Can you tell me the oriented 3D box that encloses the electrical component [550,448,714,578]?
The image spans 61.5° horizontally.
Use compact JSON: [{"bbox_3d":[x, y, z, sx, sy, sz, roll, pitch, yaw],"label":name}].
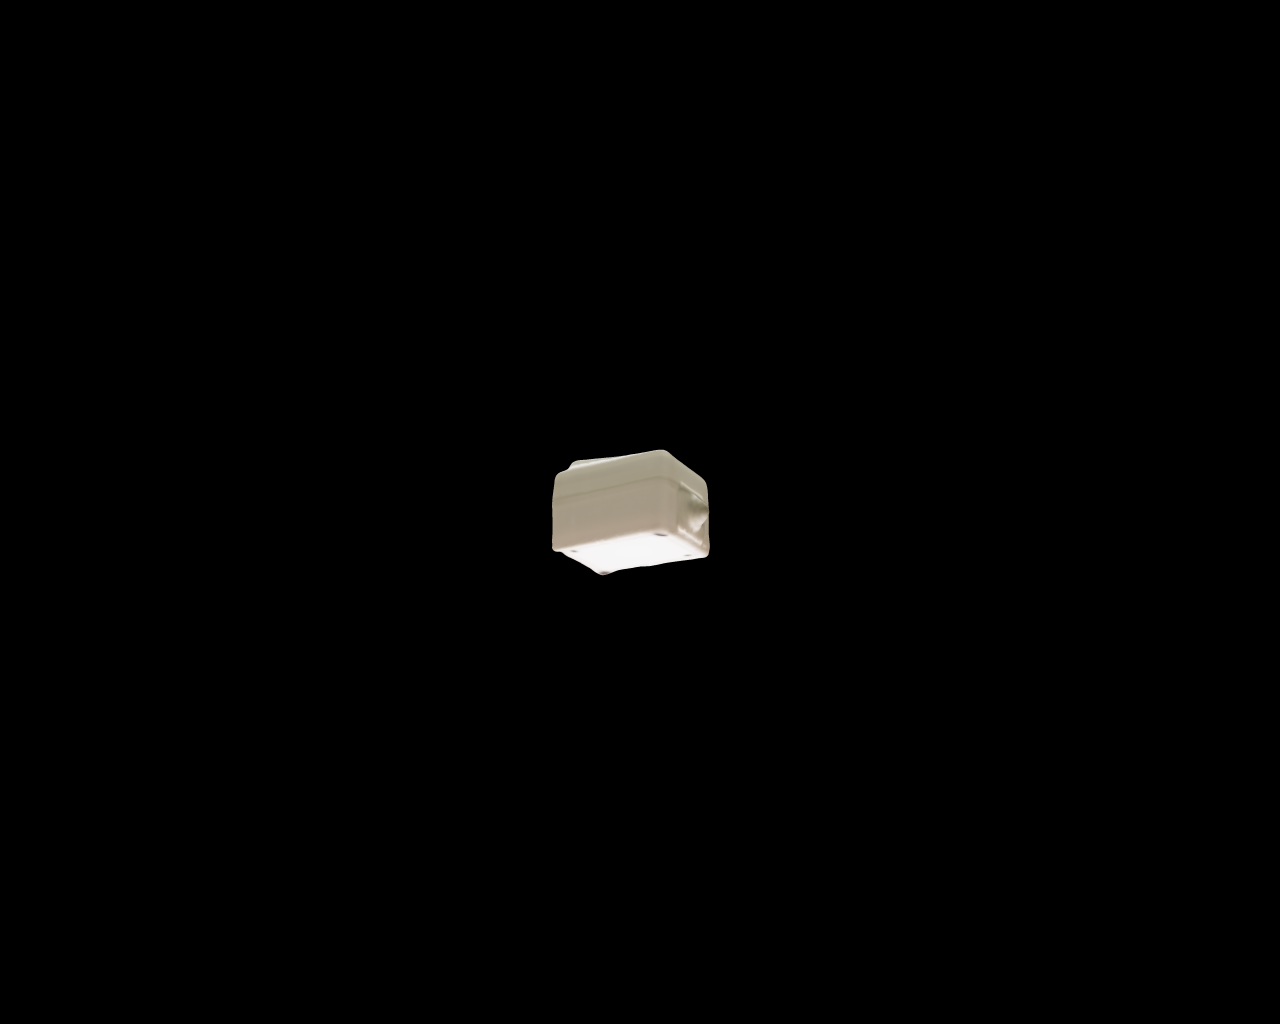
[{"bbox_3d":[0.001,-0.003,0.650,0.096,0.061,0.061,-11,-23,27],"label":"electrical component"}]
